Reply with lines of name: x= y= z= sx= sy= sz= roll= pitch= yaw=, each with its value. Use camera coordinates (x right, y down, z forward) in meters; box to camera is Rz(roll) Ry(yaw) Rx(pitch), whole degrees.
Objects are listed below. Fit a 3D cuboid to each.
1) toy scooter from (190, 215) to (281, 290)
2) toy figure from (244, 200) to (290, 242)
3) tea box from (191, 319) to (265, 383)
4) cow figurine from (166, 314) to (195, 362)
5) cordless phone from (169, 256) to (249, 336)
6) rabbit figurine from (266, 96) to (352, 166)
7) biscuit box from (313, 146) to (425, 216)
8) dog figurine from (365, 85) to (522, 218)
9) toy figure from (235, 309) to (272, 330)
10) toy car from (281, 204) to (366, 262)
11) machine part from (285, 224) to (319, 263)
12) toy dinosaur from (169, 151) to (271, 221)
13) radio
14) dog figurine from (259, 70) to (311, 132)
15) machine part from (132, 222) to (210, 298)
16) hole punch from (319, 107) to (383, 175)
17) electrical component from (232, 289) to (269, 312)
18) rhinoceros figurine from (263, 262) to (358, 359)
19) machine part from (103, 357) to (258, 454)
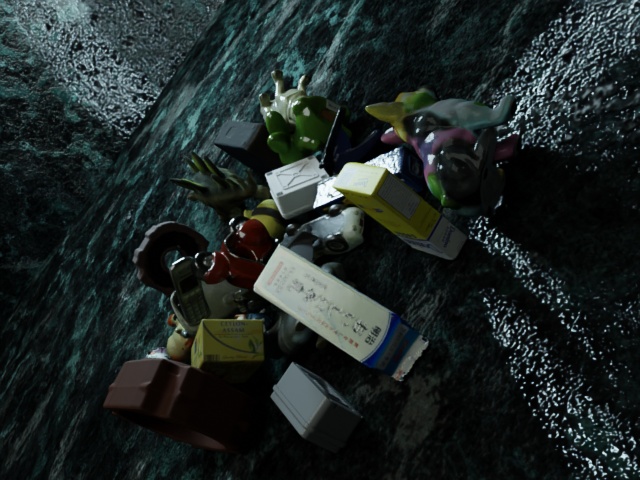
toy scooter: x=-0.123 y=0.031 z=0.932 sx=0.184 sy=0.135 sz=0.075 roll=-51 pitch=-21 yaw=-51
toy figure: x=-0.112 y=0.001 z=1.063 sx=0.089 sy=0.082 sz=0.180 roll=-9 pitch=45 yaw=27
tea box: x=-0.153 y=0.183 z=0.867 sx=0.169 sy=0.098 sz=0.068 roll=126 pitch=142 yaw=-57
cow figurine: x=-0.259 y=0.159 z=1.115 sx=0.127 sy=0.085 sz=0.195 roll=-20 pitch=45 yaw=52
cordless phone: x=-0.213 y=0.078 z=1.000 sx=0.146 sy=0.184 sz=0.089 roll=-31 pitch=54 yaw=-27
rabbit figurine: x=-0.035 y=-0.201 z=1.101 sx=0.170 sy=0.159 sz=0.121 roll=-48 pitch=39 yaw=41
biscuit box: x=0.080 y=-0.089 z=0.905 sx=0.203 sy=0.062 sz=0.059 roll=-21 pitch=47 yaw=43
dog figurine: x=0.156 y=-0.133 z=0.751 sx=0.219 sy=0.108 sz=0.191 roll=16 pitch=70 yaw=38
toy figure: x=-0.153 y=0.173 z=0.987 sx=0.154 sy=0.058 sz=0.064 roll=-31 pitch=78 yaw=31
toy car: x=-0.002 y=-0.003 z=0.945 sx=0.202 sy=0.056 sz=0.073 roll=-22 pitch=52 yaw=43
machine part: x=-0.036 y=0.028 z=0.873 sx=0.084 sy=0.039 sz=0.139 roll=-42 pitch=22 yaw=14
toy dinosaur: x=-0.217 y=-0.111 z=1.192 sx=0.472 sy=0.198 sz=0.105 roll=2 pitch=66 yaw=55
radio: x=-0.150 y=-0.215 z=1.256 sx=0.230 sy=0.131 sz=0.073 roll=21 pitch=80 yaw=57
dog figurine: x=-0.061 y=-0.273 z=1.240 sx=0.172 sy=0.121 sz=0.191 roll=110 pitch=146 yaw=-48
machine part: x=-0.341 y=0.044 z=1.244 sx=0.056 sy=0.179 sz=0.179 roll=13 pitch=73 yaw=58
hole punch: x=0.054 y=-0.169 z=0.974 sx=0.142 sy=0.092 sz=0.115 roll=-91 pitch=24 yaw=-77
electrical component: x=-0.112 y=0.096 z=0.977 sx=0.102 sy=0.078 sz=0.045 roll=-29 pitch=46 yaw=20
rhinoceros figurine: x=-0.025 y=0.114 z=0.851 sx=0.190 sy=0.073 sz=0.112 roll=-51 pitch=34 yaw=8
machine part: x=-0.216 y=0.261 z=0.849 sx=0.201 sy=0.201 sz=0.087 roll=-17 pitch=47 yaw=45
